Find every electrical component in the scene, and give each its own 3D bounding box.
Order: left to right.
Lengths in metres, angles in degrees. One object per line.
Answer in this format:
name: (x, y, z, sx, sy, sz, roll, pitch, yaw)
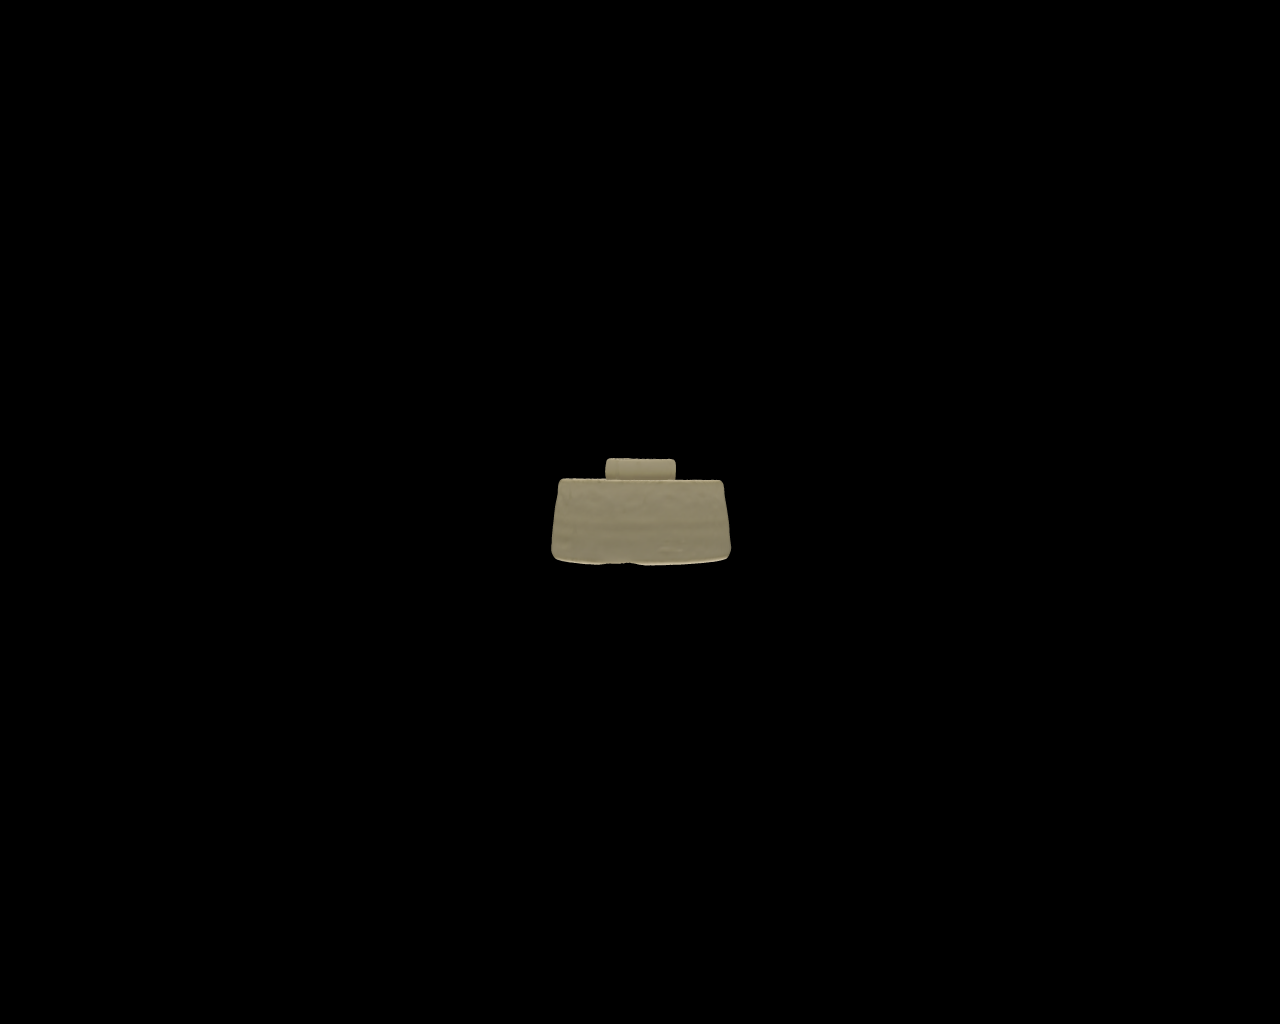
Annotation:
electrical component: (0.001, -0.003, 0.650, 0.108, 0.060, 0.108, 0, 2, 0)
